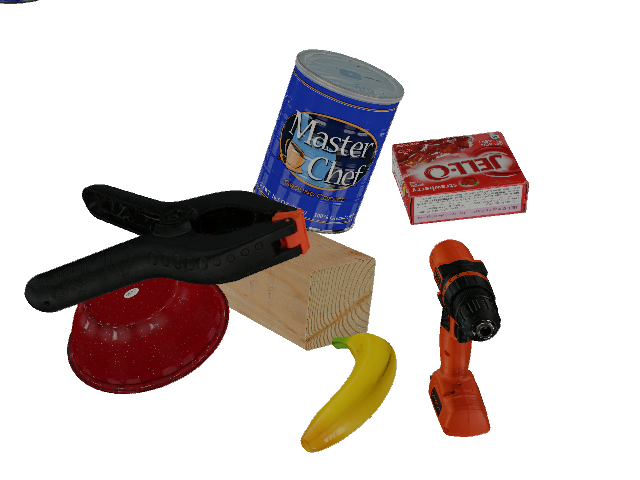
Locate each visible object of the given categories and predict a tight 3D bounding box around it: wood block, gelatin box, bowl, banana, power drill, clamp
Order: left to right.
[{"bbox_3d":[-0.170,0.067,1.007,0.162,0.055,0.162,-9,41,8],"label":"bowl"},{"bbox_3d":[-0.096,0.005,0.659,0.172,0.039,0.120,0,42,21],"label":"clamp"},{"bbox_3d":[-0.046,0.037,1.174,0.090,0.090,0.206,-10,24,-40],"label":"wood block"},{"bbox_3d":[0.032,0.127,0.943,0.070,0.037,0.197,-27,12,18],"label":"banana"},{"bbox_3d":[0.103,-0.048,0.799,0.089,0.030,0.073,-7,37,-4],"label":"gelatin box"},{"bbox_3d":[0.154,0.113,1.142,0.057,0.188,0.184,-2,24,-3],"label":"power drill"}]

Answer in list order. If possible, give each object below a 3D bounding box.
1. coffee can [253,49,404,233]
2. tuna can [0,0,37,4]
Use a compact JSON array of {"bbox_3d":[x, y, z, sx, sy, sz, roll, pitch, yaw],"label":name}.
[{"bbox_3d":[0.006,-0.092,0.989,0.102,0.140,0.103,16,25,-8],"label":"coffee can"},{"bbox_3d":[-0.250,-0.221,0.851,0.086,0.034,0.086,6,36,-4],"label":"tuna can"}]
